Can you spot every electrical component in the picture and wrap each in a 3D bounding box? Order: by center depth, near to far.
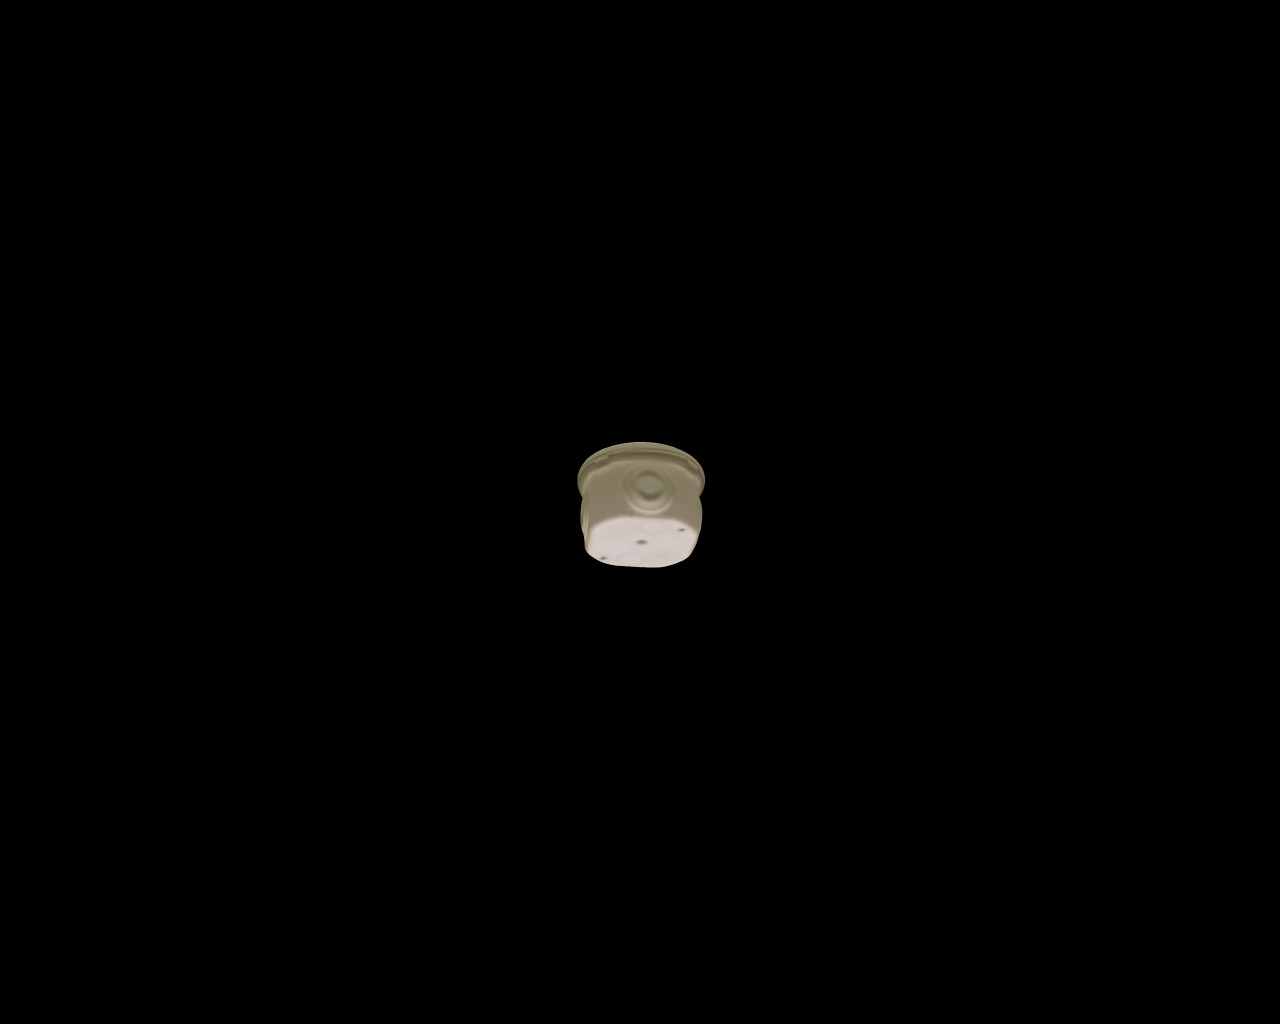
[{"bbox_3d":[0.001,-0.003,0.650,0.080,0.051,0.080,0,-29,0],"label":"electrical component"}]
